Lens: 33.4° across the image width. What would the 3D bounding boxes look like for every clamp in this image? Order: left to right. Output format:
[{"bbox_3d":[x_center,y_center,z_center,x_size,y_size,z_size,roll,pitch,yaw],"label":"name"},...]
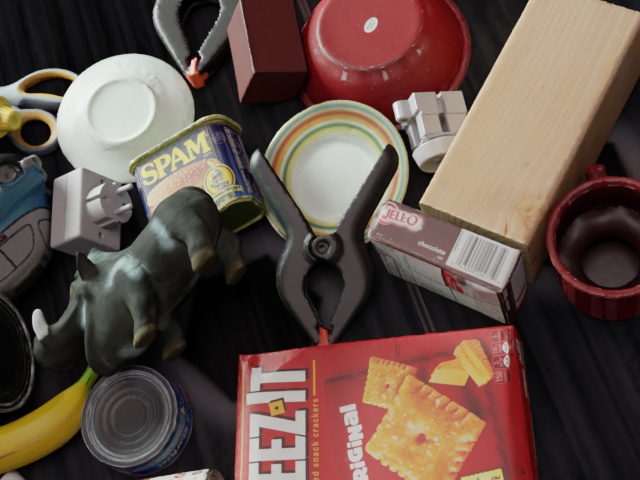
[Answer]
[{"bbox_3d":[-0.116,-0.244,1.003,0.165,0.036,0.210,7,73,12],"label":"clamp"},{"bbox_3d":[-0.006,0.001,0.857,0.120,0.039,0.171,7,83,15],"label":"clamp"}]

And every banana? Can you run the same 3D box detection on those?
[{"bbox_3d":[-0.268,0.166,0.881,0.198,0.037,0.069,-22,27,3],"label":"banana"}]

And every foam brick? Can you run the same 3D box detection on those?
[{"bbox_3d":[-0.046,-0.166,0.935,0.051,0.053,0.078,-3,70,-20],"label":"foam brick"}]

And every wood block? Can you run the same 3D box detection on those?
[{"bbox_3d":[0.170,-0.084,0.836,0.091,0.090,0.206,24,77,22],"label":"wood block"}]

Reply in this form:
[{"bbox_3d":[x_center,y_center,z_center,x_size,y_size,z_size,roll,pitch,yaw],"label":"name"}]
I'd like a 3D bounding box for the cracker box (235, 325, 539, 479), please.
[{"bbox_3d":[0.047,0.156,0.773,0.214,0.072,0.164,-7,59,12],"label":"cracker box"}]

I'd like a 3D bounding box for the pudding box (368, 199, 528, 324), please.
[{"bbox_3d":[0.099,0.017,0.815,0.114,0.090,0.039,25,79,21],"label":"pudding box"}]

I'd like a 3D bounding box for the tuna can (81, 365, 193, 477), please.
[{"bbox_3d":[-0.148,0.145,0.859,0.086,0.033,0.086,-5,67,13],"label":"tuna can"}]

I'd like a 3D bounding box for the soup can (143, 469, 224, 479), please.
[{"bbox_3d":[-0.123,0.214,0.807,0.102,0.068,0.068,-12,66,10],"label":"soup can"}]

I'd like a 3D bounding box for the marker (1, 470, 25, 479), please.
[{"bbox_3d":[-0.212,0.229,0.851,0.121,0.020,0.020,36,81,24],"label":"marker"}]

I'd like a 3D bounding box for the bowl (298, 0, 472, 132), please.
[{"bbox_3d":[0.048,-0.174,0.924,0.162,0.055,0.162,-5,68,13],"label":"bowl"}]

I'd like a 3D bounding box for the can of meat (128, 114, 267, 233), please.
[{"bbox_3d":[-0.103,-0.043,0.905,0.102,0.057,0.084,-28,67,16],"label":"can of meat"}]

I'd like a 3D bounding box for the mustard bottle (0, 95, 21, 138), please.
[{"bbox_3d":[-0.358,-0.125,0.996,0.192,0.058,0.096,12,96,24],"label":"mustard bottle"}]

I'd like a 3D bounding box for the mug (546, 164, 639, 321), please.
[{"bbox_3d":[0.215,0.000,0.794,0.093,0.081,0.117,-13,66,9],"label":"mug"}]

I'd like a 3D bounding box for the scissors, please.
[{"bbox_3d":[-0.318,-0.121,1.021,0.202,0.016,0.096,-4,68,14],"label":"scissors"}]

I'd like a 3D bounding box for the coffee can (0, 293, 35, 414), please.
[{"bbox_3d":[-0.322,0.106,0.876,0.140,0.102,0.103,-15,65,15],"label":"coffee can"}]
